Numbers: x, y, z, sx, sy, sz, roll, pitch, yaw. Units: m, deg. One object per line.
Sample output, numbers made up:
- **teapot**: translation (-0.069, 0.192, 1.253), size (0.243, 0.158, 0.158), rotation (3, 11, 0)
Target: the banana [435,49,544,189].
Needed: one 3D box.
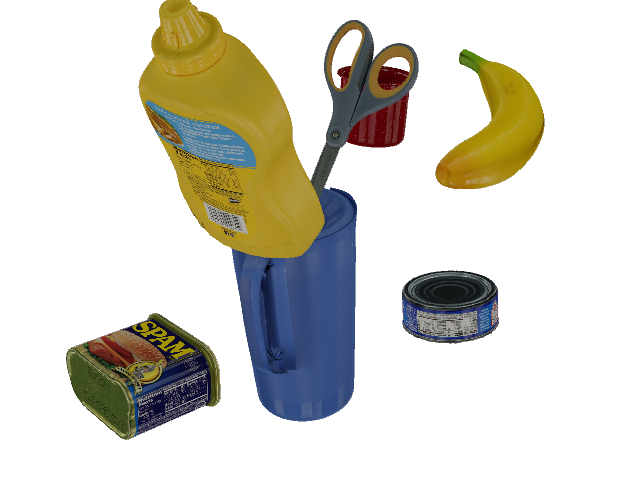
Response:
- **banana**: translation (0.123, -0.080, 0.755), size (0.069, 0.037, 0.197), rotation (9, 32, 7)

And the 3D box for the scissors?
- **scissors**: translation (0.035, -0.100, 0.967), size (0.096, 0.202, 0.016), rotation (5, -6, 15)

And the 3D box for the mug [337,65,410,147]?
- **mug**: translation (0.071, -0.165, 1.297), size (0.093, 0.081, 0.117), rotation (18, 26, 30)

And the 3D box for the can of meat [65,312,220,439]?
- **can of meat**: translation (-0.144, 0.109, 0.861), size (0.083, 0.057, 0.102), rotation (-20, 31, -37)

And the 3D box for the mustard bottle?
- **mustard bottle**: translation (-0.060, -0.069, 0.651), size (0.096, 0.058, 0.191), rotation (22, -28, 28)

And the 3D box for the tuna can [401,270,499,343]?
- **tuna can**: translation (0.115, 0.057, 0.945), size (0.086, 0.034, 0.086), rotation (-4, 21, 1)

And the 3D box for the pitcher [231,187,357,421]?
- **pitcher**: translation (-0.027, 0.073, 1.120), size (0.149, 0.243, 0.145), rotation (-15, 32, -19)
